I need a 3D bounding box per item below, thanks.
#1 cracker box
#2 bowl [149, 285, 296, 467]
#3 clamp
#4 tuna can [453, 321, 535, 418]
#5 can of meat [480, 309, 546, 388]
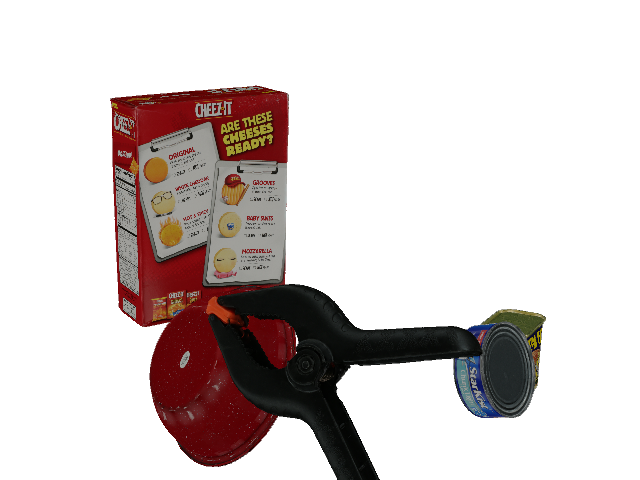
[{"bbox_3d":[-0.117,-0.037,1.044,0.163,0.214,0.072,-10,20,-33],"label":"cracker box"},{"bbox_3d":[-0.095,0.107,0.903,0.055,0.162,0.162,26,-17,-39],"label":"bowl"},{"bbox_3d":[0.000,0.086,0.626,0.172,0.120,0.039,18,-10,31],"label":"clamp"},{"bbox_3d":[0.156,0.117,0.960,0.034,0.086,0.085,-11,-7,42],"label":"tuna can"},{"bbox_3d":[0.212,0.131,1.192,0.058,0.084,0.101,8,14,26],"label":"can of meat"}]
